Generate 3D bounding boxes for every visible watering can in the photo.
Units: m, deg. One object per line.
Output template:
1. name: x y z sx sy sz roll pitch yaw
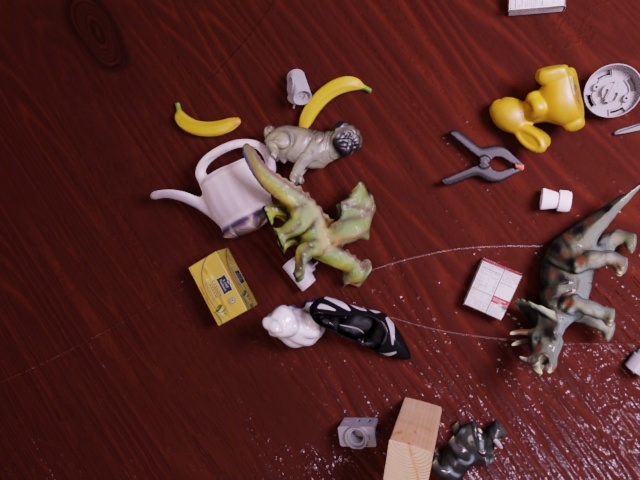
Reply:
1. watering can: -0.246 -0.105 1.272 0.345 0.104 0.225 -26 88 18

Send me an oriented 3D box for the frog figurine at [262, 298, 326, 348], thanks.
1. frog figurine: -0.062 0.206 1.211 0.137 0.160 0.122 1 98 18

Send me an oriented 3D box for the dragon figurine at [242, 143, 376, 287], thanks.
1. dragon figurine: 0.004 -0.058 1.160 0.243 0.123 0.405 -21 107 -4
